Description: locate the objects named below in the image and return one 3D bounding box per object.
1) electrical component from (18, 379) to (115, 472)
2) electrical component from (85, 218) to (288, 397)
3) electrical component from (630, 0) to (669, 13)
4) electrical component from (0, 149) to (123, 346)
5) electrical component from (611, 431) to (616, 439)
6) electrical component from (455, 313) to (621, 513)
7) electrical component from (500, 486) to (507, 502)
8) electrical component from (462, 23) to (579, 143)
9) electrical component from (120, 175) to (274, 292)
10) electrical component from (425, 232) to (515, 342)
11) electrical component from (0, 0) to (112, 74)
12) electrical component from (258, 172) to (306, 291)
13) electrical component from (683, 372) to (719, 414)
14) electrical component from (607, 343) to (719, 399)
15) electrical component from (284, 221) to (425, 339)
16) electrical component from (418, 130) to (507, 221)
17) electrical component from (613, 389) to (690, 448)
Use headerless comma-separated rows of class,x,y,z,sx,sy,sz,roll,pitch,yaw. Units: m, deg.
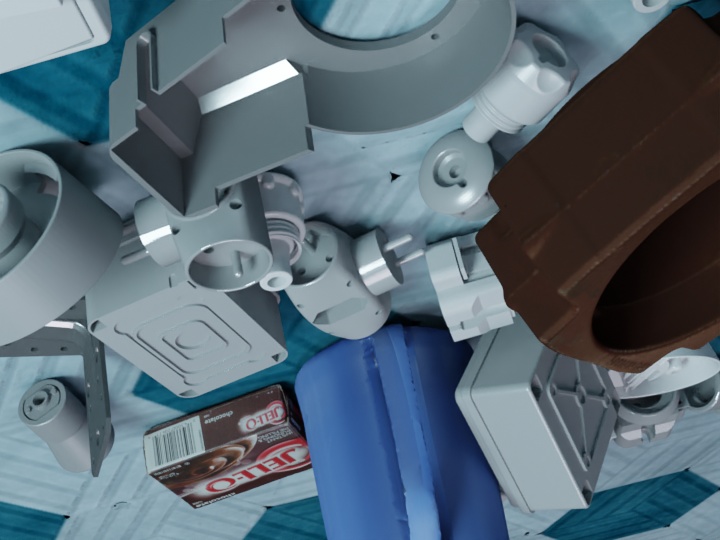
electrical component,-0.198,0.102,0.719,0.044,0.044,0.065,-19,141,6
electrical component,-0.100,0.018,0.619,0.078,0.057,0.113,-23,145,12
electrical component,0.117,-0.139,0.470,0.048,0.062,0.048,-10,146,-7
electrical component,-0.168,-0.009,0.524,0.099,0.099,0.064,-22,139,11
electrical component,0.129,0.125,0.850,0.121,0.063,0.078,-8,145,-14
electrical component,0.122,0.086,0.718,0.056,0.108,0.108,-11,119,34
electrical component,0.067,0.173,0.901,0.096,0.061,0.061,9,140,-30
electrical component,0.077,-0.090,0.544,0.043,0.043,0.062,10,140,-32
electrical component,-0.087,-0.026,0.543,0.079,0.077,0.044,-22,146,11
electrical component,0.077,0.007,0.671,0.057,0.058,0.078,-16,146,8
electrical component,-0.138,-0.114,0.411,0.096,0.061,0.061,-16,146,1
electrical component,-0.050,-0.018,0.581,0.048,0.062,0.048,-10,146,-7
electrical component,0.300,0.098,0.896,0.055,0.045,0.045,10,139,-33
electrical component,0.208,0.064,0.795,0.099,0.064,0.099,-10,146,-7
electrical component,0.000,0.000,0.643,0.079,0.043,0.077,-25,145,14
electrical component,0.066,-0.047,0.601,0.048,0.048,0.062,-34,148,26
electrical component,0.226,0.105,0.868,0.078,0.058,0.057,-13,149,-1
